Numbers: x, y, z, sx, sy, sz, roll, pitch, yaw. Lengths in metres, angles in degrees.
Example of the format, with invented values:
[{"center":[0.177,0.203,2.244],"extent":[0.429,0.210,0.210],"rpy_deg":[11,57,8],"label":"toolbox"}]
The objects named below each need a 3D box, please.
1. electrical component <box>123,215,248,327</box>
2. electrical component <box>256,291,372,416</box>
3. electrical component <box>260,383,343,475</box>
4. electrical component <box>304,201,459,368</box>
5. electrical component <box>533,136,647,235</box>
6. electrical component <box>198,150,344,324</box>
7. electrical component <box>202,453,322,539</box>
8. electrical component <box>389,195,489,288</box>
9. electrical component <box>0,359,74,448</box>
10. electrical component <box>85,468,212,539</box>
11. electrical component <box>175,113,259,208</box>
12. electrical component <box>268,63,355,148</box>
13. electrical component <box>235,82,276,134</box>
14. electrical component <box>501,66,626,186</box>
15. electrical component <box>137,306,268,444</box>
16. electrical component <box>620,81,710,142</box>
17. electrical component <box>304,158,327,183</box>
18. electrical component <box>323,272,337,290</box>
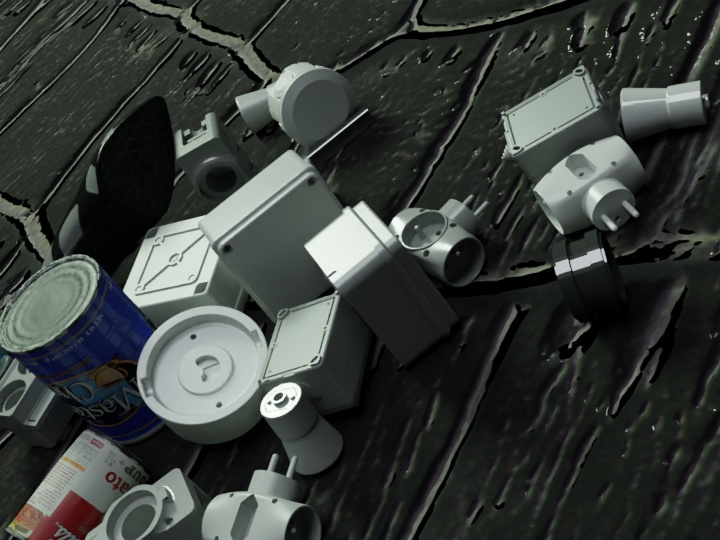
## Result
[{"center":[-0.158,0.007,1.005],"extent":[0.109,0.056,0.108],"rpy_deg":[-11,45,27],"label":"electrical component"},{"center":[-0.031,0.067,0.853],"extent":[0.062,0.061,0.096],"rpy_deg":[-20,35,28],"label":"electrical component"},{"center":[-0.046,0.116,0.804],"extent":[0.044,0.065,0.044],"rpy_deg":[-21,34,15],"label":"electrical component"},{"center":[0.018,0.011,0.830],"extent":[0.057,0.113,0.078],"rpy_deg":[-39,39,0],"label":"electrical component"},{"center":[0.186,-0.057,0.831],"extent":[0.077,0.043,0.079],"rpy_deg":[-34,40,3],"label":"electrical component"},{"center":[-0.064,-0.027,0.931],"extent":[0.109,0.108,0.056],"rpy_deg":[-39,36,-4],"label":"electrical component"},{"center":[-0.066,0.171,0.780],"extent":[0.077,0.043,0.079],"rpy_deg":[-1,58,35],"label":"electrical component"},{"center":[0.073,-0.032,0.886],"extent":[0.079,0.044,0.077],"rpy_deg":[-46,40,-12],"label":"electrical component"},{"center":[-0.285,0.099,0.999],"extent":[0.079,0.063,0.121],"rpy_deg":[0,51,36],"label":"electrical component"},{"center":[-0.156,0.199,0.811],"extent":[0.089,0.055,0.050],"rpy_deg":[-37,39,-1],"label":"electrical component"},{"center":[-0.140,-0.101,1.073],"extent":[0.050,0.089,0.055],"rpy_deg":[-28,39,10],"label":"electrical component"},{"center":[-0.050,-0.168,1.085],"extent":[0.080,0.080,0.051],"rpy_deg":[-41,34,-6],"label":"electrical component"},{"center":[-0.096,-0.181,1.162],"extent":[0.065,0.044,0.044],"rpy_deg":[-26,40,4],"label":"electrical component"},{"center":[0.164,-0.110,0.891],"extent":[0.096,0.061,0.061],"rpy_deg":[-29,39,21],"label":"electrical component"},{"center":[-0.122,0.091,0.884],"extent":[0.108,0.060,0.108],"rpy_deg":[-5,56,7],"label":"electrical component"},{"center":[0.246,-0.130,0.864],"extent":[0.065,0.044,0.044],"rpy_deg":[-7,47,24],"label":"electrical component"},{"center":[-0.066,-0.055,1.007],"extent":[0.077,0.047,0.065],"rpy_deg":[-27,40,11],"label":"electrical component"},{"center":[0.000,0.000,0.901],"extent":[0.055,0.055,0.047],"rpy_deg":[-42,36,-7],"label":"electrical component"}]
